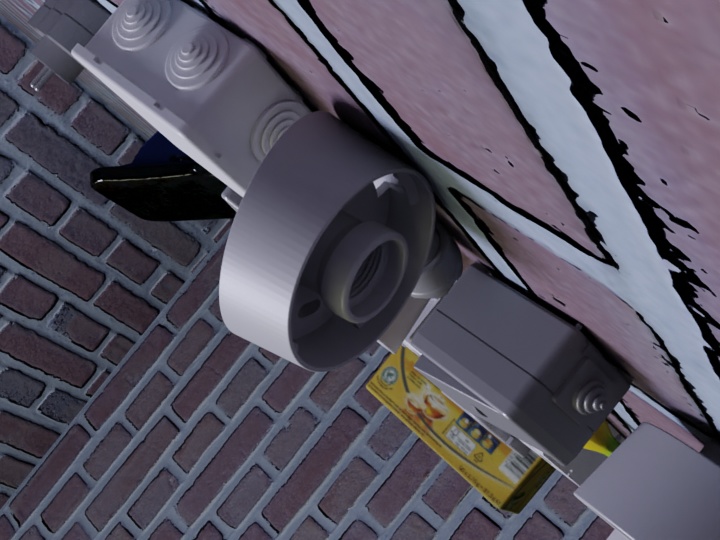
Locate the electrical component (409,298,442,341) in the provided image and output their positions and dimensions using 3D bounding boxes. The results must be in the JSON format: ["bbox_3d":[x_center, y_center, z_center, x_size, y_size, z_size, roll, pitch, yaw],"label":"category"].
[{"bbox_3d":[0.081,0.057,0.742,0.066,0.047,0.077,37,177,25],"label":"electrical component"}]

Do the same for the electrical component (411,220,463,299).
[{"bbox_3d":[0.025,-0.011,0.503,0.035,0.035,0.061,37,174,32],"label":"electrical component"}]

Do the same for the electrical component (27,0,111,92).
[{"bbox_3d":[-0.218,-0.162,0.794,0.052,0.073,0.138,41,177,-30],"label":"electrical component"}]

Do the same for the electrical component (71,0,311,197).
[{"bbox_3d":[-0.066,-0.076,0.483,0.100,0.048,0.100,37,176,33],"label":"electrical component"}]

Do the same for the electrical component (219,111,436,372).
[{"bbox_3d":[-0.016,-0.010,0.438,0.064,0.099,0.099,30,173,29],"label":"electrical component"}]

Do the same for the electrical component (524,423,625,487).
[{"bbox_3d":[0.152,0.120,0.806,0.089,0.050,0.056,41,176,-42],"label":"electrical component"}]

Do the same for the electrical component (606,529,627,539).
[{"bbox_3d":[0.182,0.157,0.602,0.056,0.089,0.050,40,177,-26],"label":"electrical component"}]

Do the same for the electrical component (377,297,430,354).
[{"bbox_3d":[0.000,0.000,0.727,0.108,0.060,0.108,39,177,2],"label":"electrical component"}]

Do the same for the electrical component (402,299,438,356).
[{"bbox_3d":[0.055,0.046,0.882,0.100,0.048,0.100,37,177,38],"label":"electrical component"}]

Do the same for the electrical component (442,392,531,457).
[{"bbox_3d":[0.116,0.100,0.852,0.054,0.059,0.095,36,176,41],"label":"electrical component"}]

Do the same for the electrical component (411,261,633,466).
[{"bbox_3d":[0.079,0.050,0.519,0.062,0.061,0.096,41,176,-41],"label":"electrical component"}]

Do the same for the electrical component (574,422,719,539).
[{"bbox_3d":[0.161,0.115,0.499,0.108,0.060,0.108,39,177,2],"label":"electrical component"}]

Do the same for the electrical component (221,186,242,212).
[{"bbox_3d":[-0.015,-0.022,0.601,0.109,0.056,0.108,39,177,3],"label":"electrical component"}]
